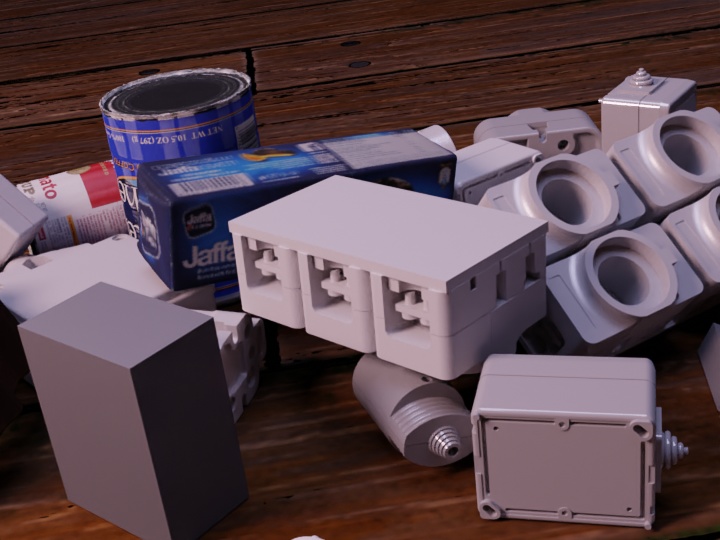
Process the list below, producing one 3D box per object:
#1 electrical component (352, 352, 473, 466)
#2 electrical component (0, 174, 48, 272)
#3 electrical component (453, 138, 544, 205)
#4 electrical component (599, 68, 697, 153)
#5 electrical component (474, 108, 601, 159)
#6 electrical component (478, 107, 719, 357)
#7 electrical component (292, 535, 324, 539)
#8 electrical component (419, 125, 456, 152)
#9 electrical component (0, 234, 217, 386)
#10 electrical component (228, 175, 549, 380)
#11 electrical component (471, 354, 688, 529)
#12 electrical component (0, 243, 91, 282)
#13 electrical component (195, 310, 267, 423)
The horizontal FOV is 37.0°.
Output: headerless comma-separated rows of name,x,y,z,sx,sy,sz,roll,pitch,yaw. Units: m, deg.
electrical component,0.031,0.073,0.556,0.043,0.043,0.081,-15,27,-16
electrical component,-0.273,-0.012,0.752,0.083,0.047,0.075,-45,6,33
electrical component,0.078,-0.050,0.772,0.096,0.061,0.061,-23,30,-30
electrical component,0.219,-0.103,0.804,0.061,0.096,0.062,12,32,33
electrical component,0.140,-0.093,0.852,0.095,0.053,0.059,-7,26,1
electrical component,0.165,-0.021,0.634,0.186,0.060,0.105,-22,68,-27
electrical component,-0.024,0.137,0.440,0.077,0.043,0.079,4,28,21
electrical component,0.047,-0.082,0.855,0.047,0.055,0.055,-19,29,-16
electrical component,-0.161,0.031,0.674,0.109,0.056,0.109,-27,32,-34
electrical component,0.015,0.002,0.581,0.150,0.061,0.089,16,31,39
electrical component,0.104,0.077,0.508,0.096,0.061,0.061,1,27,15
electrical component,-0.223,0.011,0.745,0.077,0.043,0.079,-26,29,-32
electrical component,-0.095,0.054,0.612,0.057,0.058,0.078,5,29,17
